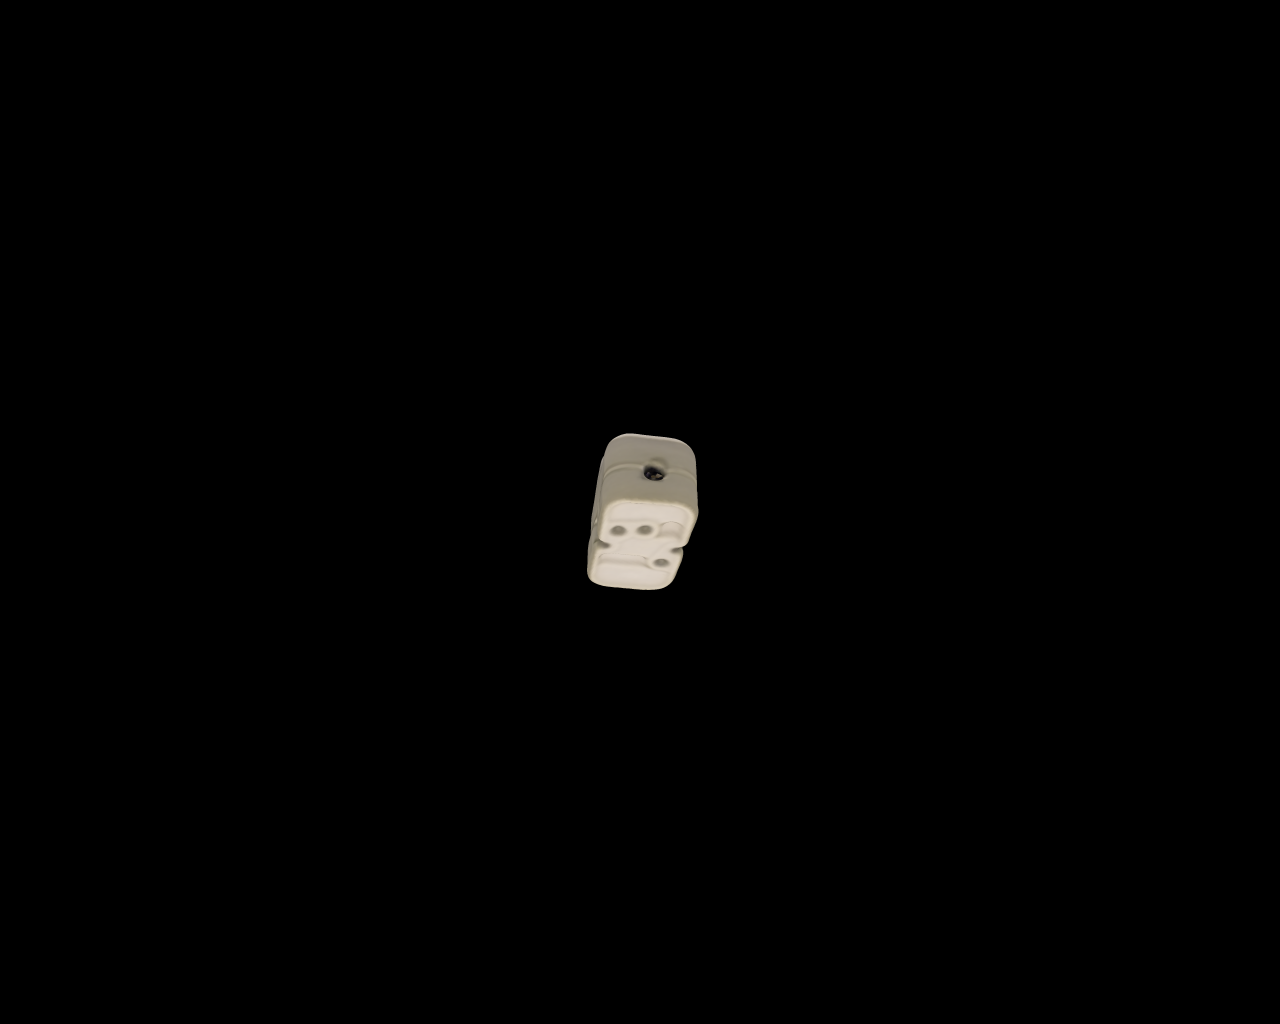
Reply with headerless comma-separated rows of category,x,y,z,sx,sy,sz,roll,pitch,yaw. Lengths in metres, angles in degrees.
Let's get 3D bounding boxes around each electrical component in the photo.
electrical component,0.001,-0.003,0.650,0.054,0.059,0.095,6,-36,-8
